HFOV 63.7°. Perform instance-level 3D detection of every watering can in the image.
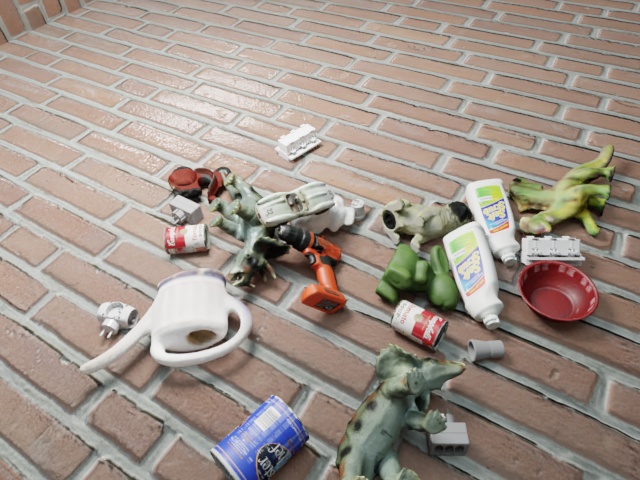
[{"bbox_3d":[-0.318,0.171,1.093,0.348,0.101,0.230,-8,44,-4],"label":"watering can"}]

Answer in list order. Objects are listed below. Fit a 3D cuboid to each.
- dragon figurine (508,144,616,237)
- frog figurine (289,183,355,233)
[{"bbox_3d":[0.617,-0.137,1.333,0.243,0.119,0.419,10,44,26],"label":"dragon figurine"},{"bbox_3d":[0.004,-0.065,1.300,0.160,0.121,0.138,23,84,15],"label":"frog figurine"}]
